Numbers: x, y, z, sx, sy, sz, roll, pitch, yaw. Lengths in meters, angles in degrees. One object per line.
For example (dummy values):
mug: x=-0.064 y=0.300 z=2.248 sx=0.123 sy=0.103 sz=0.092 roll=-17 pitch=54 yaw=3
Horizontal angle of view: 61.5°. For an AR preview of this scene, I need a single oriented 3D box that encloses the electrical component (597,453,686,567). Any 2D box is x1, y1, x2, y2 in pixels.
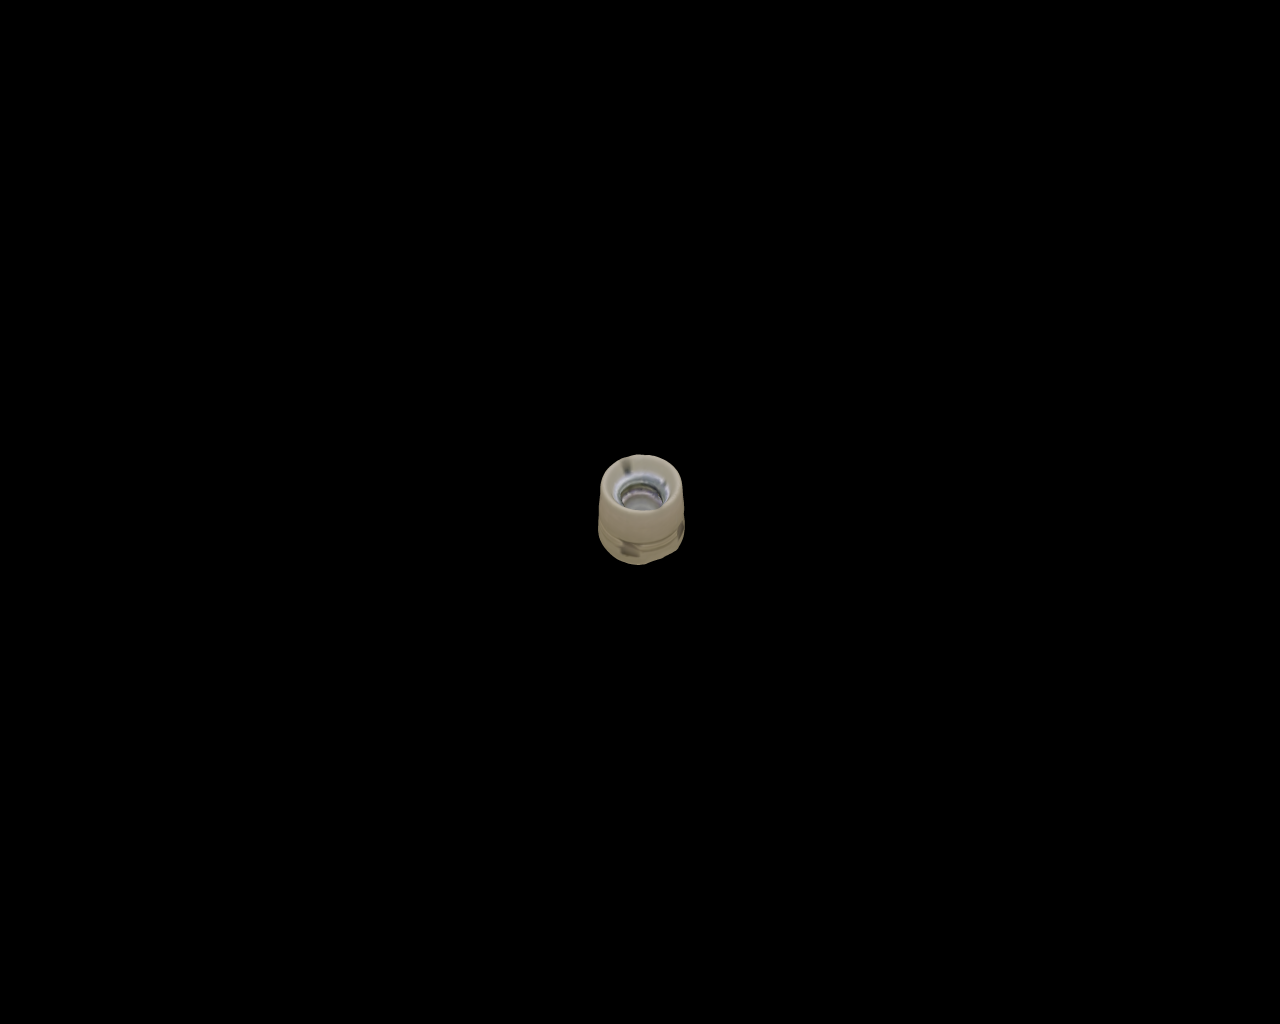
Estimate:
electrical component: x=0.001 y=-0.003 z=0.650 sx=0.055 sy=0.055 sz=0.047 roll=0 pitch=-40 yaw=0
